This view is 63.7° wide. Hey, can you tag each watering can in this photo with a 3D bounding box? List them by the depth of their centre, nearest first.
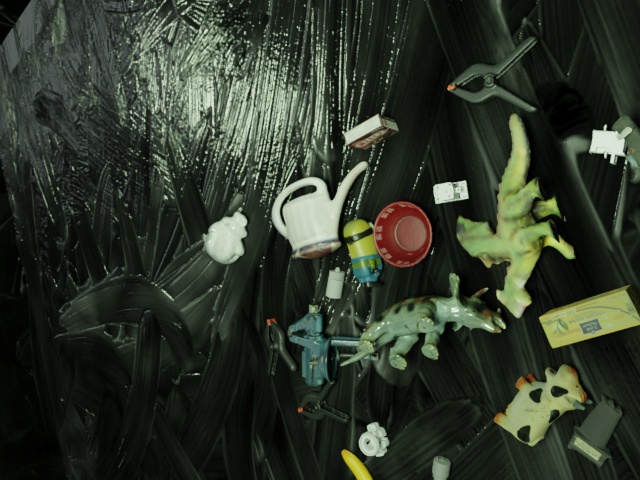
[{"bbox_3d":[0.004,-0.070,1.398,0.344,0.104,0.226,-18,81,36],"label":"watering can"}]

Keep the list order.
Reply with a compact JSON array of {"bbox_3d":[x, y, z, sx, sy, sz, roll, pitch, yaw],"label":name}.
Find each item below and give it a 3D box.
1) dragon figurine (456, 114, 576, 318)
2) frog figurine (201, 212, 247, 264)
[{"bbox_3d":[0.396,-0.040,1.120,0.240,0.122,0.414,-24,75,42],"label":"dragon figurine"},{"bbox_3d":[-0.282,-0.005,1.609,0.158,0.125,0.136,-35,104,23],"label":"frog figurine"}]
